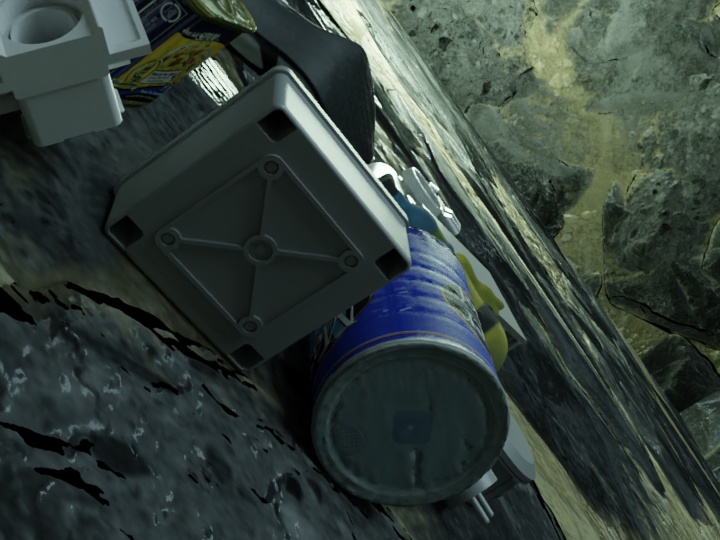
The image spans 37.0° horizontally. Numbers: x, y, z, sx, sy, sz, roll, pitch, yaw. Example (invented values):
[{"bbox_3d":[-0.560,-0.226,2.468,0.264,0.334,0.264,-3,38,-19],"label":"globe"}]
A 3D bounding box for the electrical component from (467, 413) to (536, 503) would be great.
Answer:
[{"bbox_3d":[0.087,0.126,0.774,0.080,0.051,0.080,52,14,-18],"label":"electrical component"}]

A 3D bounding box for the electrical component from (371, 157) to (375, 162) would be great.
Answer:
[{"bbox_3d":[-0.027,-0.116,0.972,0.063,0.042,0.081,56,12,15],"label":"electrical component"}]

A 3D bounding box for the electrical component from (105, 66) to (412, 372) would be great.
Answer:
[{"bbox_3d":[-0.048,-0.023,0.525,0.108,0.109,0.056,50,17,-25],"label":"electrical component"}]

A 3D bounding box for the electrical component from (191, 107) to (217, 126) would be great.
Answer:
[{"bbox_3d":[-0.075,-0.069,0.681,0.077,0.043,0.079,48,15,-30],"label":"electrical component"}]

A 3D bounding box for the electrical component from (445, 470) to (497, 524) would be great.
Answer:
[{"bbox_3d":[0.063,0.128,0.697,0.079,0.043,0.077,58,13,8],"label":"electrical component"}]

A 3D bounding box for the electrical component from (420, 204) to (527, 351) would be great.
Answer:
[{"bbox_3d":[0.080,0.021,0.975,0.150,0.062,0.089,39,21,-51],"label":"electrical component"}]

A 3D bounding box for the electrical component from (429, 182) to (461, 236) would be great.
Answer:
[{"bbox_3d":[0.067,-0.054,1.122,0.057,0.058,0.078,57,13,-9],"label":"electrical component"}]

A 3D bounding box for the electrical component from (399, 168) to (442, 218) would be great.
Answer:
[{"bbox_3d":[0.044,-0.064,1.061,0.058,0.057,0.078,32,28,-61],"label":"electrical component"}]

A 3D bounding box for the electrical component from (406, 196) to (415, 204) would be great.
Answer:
[{"bbox_3d":[0.020,-0.038,0.901,0.043,0.062,0.043,52,13,-18],"label":"electrical component"}]

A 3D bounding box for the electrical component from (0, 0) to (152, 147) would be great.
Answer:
[{"bbox_3d":[-0.146,-0.120,0.488,0.063,0.079,0.121,89,-20,-55],"label":"electrical component"}]

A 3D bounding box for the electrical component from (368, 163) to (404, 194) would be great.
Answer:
[{"bbox_3d":[0.023,-0.057,0.998,0.079,0.044,0.077,54,13,-10],"label":"electrical component"}]
